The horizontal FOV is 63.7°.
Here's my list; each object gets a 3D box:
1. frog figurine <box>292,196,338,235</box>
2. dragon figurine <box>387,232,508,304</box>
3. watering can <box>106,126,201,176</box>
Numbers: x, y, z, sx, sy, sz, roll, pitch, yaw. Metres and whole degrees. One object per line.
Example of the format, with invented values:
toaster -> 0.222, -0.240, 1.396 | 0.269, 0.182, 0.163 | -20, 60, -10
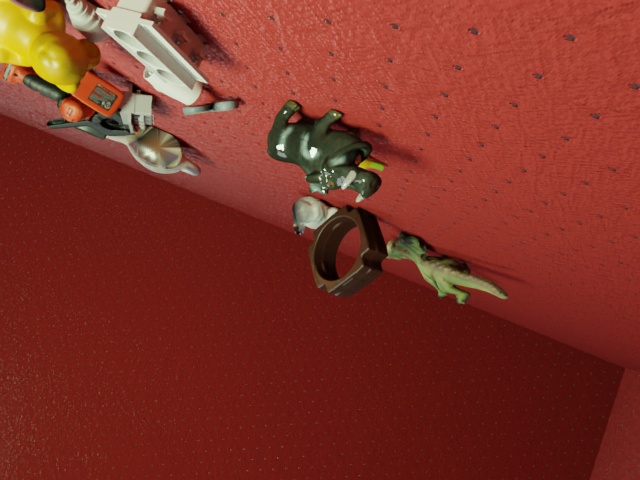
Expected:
frog figurine -> 0.004, -0.074, 1.463 | 0.159, 0.125, 0.135 | -14, 159, 4
dragon figurine -> 0.311, 0.063, 1.430 | 0.241, 0.123, 0.410 | 33, 171, -20
watering can -> -0.505, -0.267, 1.469 | 0.346, 0.104, 0.224 | 23, 174, -12
